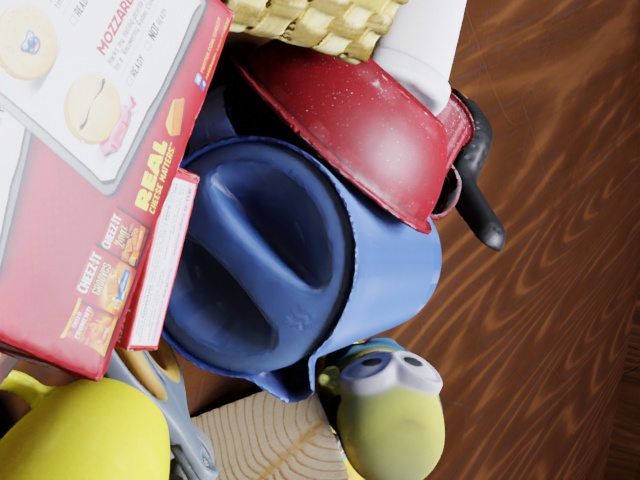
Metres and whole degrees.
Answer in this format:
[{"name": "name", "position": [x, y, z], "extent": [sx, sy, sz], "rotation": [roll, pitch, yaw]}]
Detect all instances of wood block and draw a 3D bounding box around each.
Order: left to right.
[{"name": "wood block", "position": [-0.018, 0.201, 0.748], "extent": [0.206, 0.090, 0.090], "rotation": [76, -8, -46]}]

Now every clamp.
[{"name": "clamp", "position": [0.111, -0.048, 0.909], "extent": [0.036, 0.165, 0.210], "rotation": [32, 60, -25]}]

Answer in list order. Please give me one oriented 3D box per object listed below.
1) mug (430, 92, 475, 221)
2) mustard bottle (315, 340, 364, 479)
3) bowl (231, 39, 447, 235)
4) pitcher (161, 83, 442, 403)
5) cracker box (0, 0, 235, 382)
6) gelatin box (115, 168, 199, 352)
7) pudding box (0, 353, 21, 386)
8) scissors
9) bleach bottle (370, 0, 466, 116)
[{"name": "mug", "position": [0.068, -0.062, 0.825], "extent": [0.117, 0.093, 0.081], "rotation": [46, 61, -31]}, {"name": "mustard bottle", "position": [0.029, 0.157, 0.881], "extent": [0.096, 0.058, 0.191], "rotation": [-26, 116, -42]}, {"name": "bowl", "position": [0.024, -0.077, 0.641], "extent": [0.055, 0.162, 0.162], "rotation": [-48, 158, 11]}, {"name": "pitcher", "position": [-0.005, 0.001, 0.686], "extent": [0.149, 0.145, 0.242], "rotation": [-67, 161, 8]}, {"name": "cracker box", "position": [-0.137, -0.064, 0.360], "extent": [0.213, 0.072, 0.164], "rotation": [36, 67, -49]}, {"name": "gelatin box", "position": [-0.105, 0.002, 0.513], "extent": [0.030, 0.073, 0.089], "rotation": [13, 90, -66]}, {"name": "pudding box", "position": [-0.163, 0.031, 0.442], "extent": [0.113, 0.039, 0.090], "rotation": [-59, 150, -35]}, {"name": "scissors", "position": [-0.068, 0.109, 0.579], "extent": [0.201, 0.016, 0.096], "rotation": [57, 8, -11]}, {"name": "bleach bottle", "position": [0.077, -0.197, 0.776], "extent": [0.103, 0.068, 0.250], "rotation": [-33, -145, 61]}]
